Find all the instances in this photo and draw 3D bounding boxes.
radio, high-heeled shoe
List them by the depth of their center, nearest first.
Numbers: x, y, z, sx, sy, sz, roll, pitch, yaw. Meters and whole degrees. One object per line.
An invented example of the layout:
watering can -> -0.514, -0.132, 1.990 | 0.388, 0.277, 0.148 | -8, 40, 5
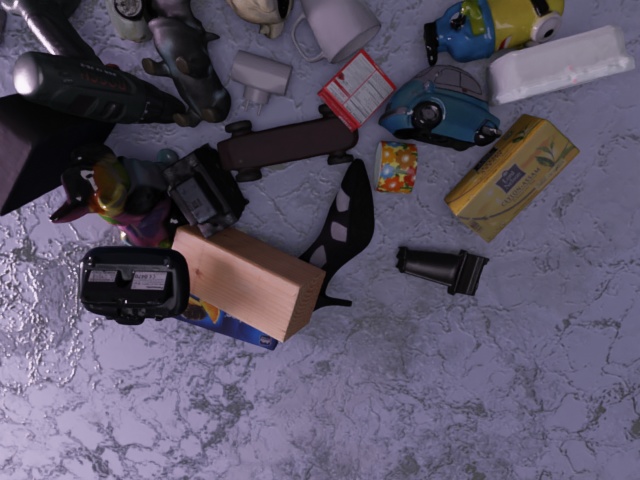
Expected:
radio -> -0.359, -0.126, 0.701 | 0.073, 0.230, 0.131 | 38, 111, -9
high-heeled shoe -> -0.002, -0.002, 0.823 | 0.145, 0.086, 0.248 | 9, 92, 31

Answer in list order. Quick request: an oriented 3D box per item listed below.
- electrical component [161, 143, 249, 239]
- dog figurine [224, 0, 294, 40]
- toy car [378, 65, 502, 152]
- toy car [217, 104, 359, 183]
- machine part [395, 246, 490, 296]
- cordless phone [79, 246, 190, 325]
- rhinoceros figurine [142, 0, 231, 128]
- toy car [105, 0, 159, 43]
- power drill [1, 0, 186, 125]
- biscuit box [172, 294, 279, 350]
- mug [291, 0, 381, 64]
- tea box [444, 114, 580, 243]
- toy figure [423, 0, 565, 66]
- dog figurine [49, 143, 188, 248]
electrical component -> -0.160, -0.070, 0.759 | 0.058, 0.134, 0.114 | -31, 106, 12
dog figurine -> -0.135, -0.354, 0.695 | 0.191, 0.121, 0.172 | 7, 106, 15
toy car -> 0.167, -0.182, 0.727 | 0.162, 0.109, 0.102 | 9, 92, -9
toy car -> -0.045, -0.139, 0.773 | 0.202, 0.053, 0.089 | -12, 102, 2
machine part -> 0.185, 0.043, 0.832 | 0.139, 0.039, 0.084 | 15, 114, -4
cordless phone -> -0.257, 0.088, 0.778 | 0.147, 0.089, 0.184 | 2, 148, -3
rhinoceros figurine -> -0.172, -0.243, 0.718 | 0.073, 0.112, 0.190 | 0, 125, 32
toy car -> -0.260, -0.361, 0.698 | 0.056, 0.073, 0.201 | -9, 107, 5
power drill -> -0.303, -0.239, 0.703 | 0.086, 0.232, 0.207 | -31, 84, 30
biscuit box -> -0.155, 0.109, 0.855 | 0.203, 0.059, 0.062 | 19, 108, -4
mug -> 0.009, -0.294, 0.712 | 0.109, 0.081, 0.107 | -31, 92, 17
tea box -> 0.262, -0.088, 0.753 | 0.068, 0.098, 0.169 | 38, 104, -10
toy figure -> 0.225, -0.284, 0.701 | 0.180, 0.082, 0.089 | -10, 109, 8
dog figurine -> -0.263, -0.042, 0.729 | 0.109, 0.219, 0.191 | -10, 107, 9
